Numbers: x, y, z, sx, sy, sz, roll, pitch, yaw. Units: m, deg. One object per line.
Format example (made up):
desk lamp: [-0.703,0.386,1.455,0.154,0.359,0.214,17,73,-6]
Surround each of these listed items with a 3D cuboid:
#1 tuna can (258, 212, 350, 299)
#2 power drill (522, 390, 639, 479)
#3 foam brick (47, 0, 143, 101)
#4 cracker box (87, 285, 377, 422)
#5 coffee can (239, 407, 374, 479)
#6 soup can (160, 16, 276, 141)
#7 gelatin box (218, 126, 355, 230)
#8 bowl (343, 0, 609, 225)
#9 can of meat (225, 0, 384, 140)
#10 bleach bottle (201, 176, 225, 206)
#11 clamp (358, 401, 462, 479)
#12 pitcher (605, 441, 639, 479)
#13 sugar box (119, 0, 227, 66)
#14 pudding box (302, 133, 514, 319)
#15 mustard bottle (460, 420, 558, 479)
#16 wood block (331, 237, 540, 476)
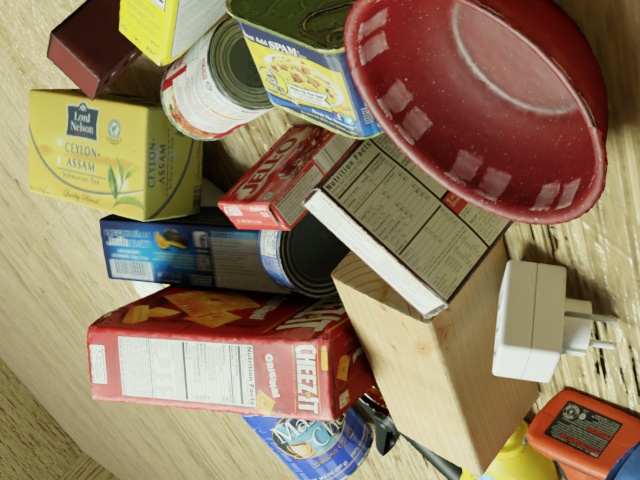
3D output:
tuna can: [-0.005,0.001,0.835,0.034,0.086,0.086,12,143,54]
power drill: [0.247,0.209,0.831,0.185,0.057,0.187,19,148,45]
foam brick: [-0.165,-0.157,0.823,0.051,0.078,0.053,43,160,-5]
cracker box: [-0.057,0.082,0.876,0.214,0.164,0.072,1,102,23]
coffee can: [-0.021,0.196,1.193,0.140,0.102,0.103,51,156,-22]
soup can: [-0.065,-0.113,0.749,0.068,0.068,0.102,48,157,-13]
gelatin box: [-0.023,-0.046,0.772,0.030,0.089,0.073,53,156,-24]
bowl: [0.091,-0.084,0.559,0.162,0.055,0.162,35,157,17]
can of meat: [0.001,-0.115,0.651,0.102,0.057,0.084,28,156,33]
bleach bottle: [-0.118,-0.025,1.009,0.251,0.068,0.103,45,155,0]
clamp: [0.073,0.178,1.093,0.165,0.036,0.210,8,138,57]
pitcher: [0.294,0.223,0.650,0.242,0.149,0.145,37,164,-8]
sugar box: [-0.068,-0.178,0.602,0.048,0.093,0.176,39,157,6]
pudding box: [0.059,-0.021,0.682,0.113,0.090,0.039,42,157,-1]
mustard bottle: [0.167,0.205,0.957,0.096,0.058,0.191,35,158,31]
wood block: [0.093,0.076,0.803,0.090,0.090,0.206,25,152,36]
